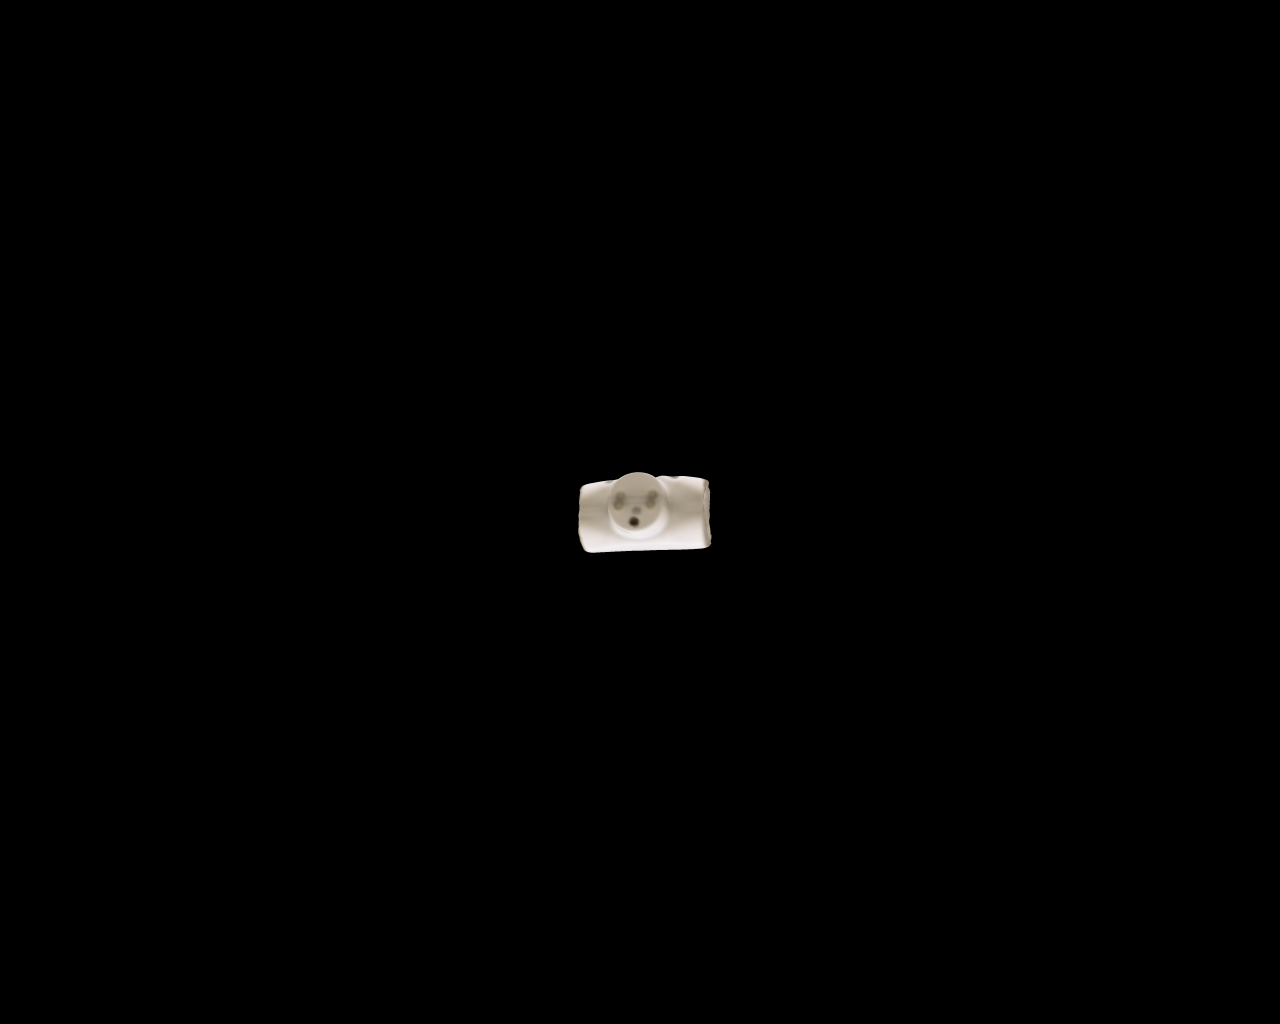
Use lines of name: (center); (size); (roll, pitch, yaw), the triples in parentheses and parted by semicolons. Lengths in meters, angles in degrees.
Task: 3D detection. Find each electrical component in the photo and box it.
electrical component: (0.001, -0.003, 0.650); (0.077, 0.044, 0.079); (-3, -15, 9)
